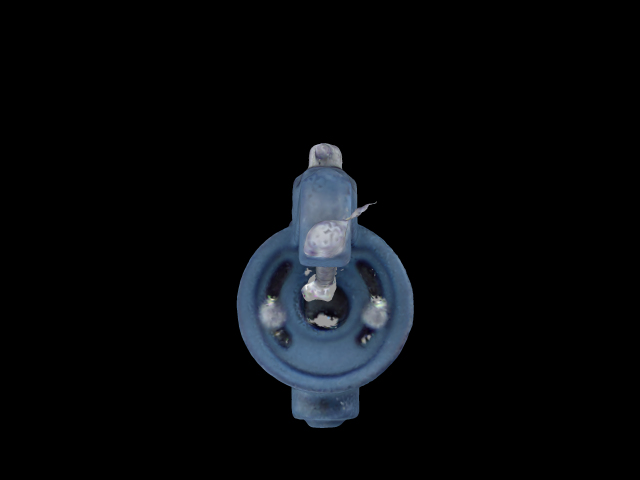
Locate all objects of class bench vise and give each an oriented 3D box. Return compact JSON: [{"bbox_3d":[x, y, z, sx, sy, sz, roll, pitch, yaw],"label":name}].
[{"bbox_3d":[-0.008,0.004,0.398,0.121,0.220,0.207,-15,59,-9],"label":"bench vise"}]
